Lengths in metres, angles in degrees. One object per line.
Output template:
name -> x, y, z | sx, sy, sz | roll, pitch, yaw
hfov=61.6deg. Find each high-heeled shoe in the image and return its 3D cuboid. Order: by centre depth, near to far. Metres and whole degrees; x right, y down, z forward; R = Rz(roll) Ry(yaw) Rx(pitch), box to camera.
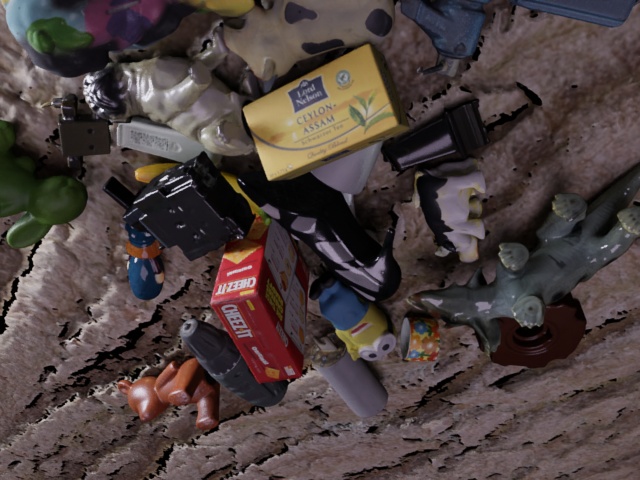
high-heeled shoe -> -0.002, -0.002, 0.731 | 0.249, 0.086, 0.145 | 24, 139, 10

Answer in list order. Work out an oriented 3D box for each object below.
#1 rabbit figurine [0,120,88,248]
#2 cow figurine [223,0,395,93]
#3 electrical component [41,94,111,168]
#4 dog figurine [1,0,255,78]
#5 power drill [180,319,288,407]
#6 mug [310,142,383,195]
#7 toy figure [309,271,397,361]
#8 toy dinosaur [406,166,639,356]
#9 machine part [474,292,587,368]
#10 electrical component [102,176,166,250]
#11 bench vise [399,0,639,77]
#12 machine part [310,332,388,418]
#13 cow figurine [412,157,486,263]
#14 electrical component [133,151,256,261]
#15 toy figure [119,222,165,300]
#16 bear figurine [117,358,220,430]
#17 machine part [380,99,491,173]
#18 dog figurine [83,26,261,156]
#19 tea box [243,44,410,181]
rabbit figurine -> -0.412, -0.059, 0.742 | 0.170, 0.121, 0.159 | 19, 133, -8
cow figurine -> -0.013, -0.242, 0.604 | 0.195, 0.085, 0.127 | -5, 121, 6
electrical component -> -0.324, -0.148, 0.719 | 0.078, 0.045, 0.102 | -14, 134, -22
dog figurine -> -0.181, -0.250, 0.551 | 0.219, 0.191, 0.108 | -3, 123, 25
power drill -> -0.119, 0.132, 0.822 | 0.086, 0.207, 0.231 | -24, 126, 13
mug -> 0.033, -0.131, 0.696 | 0.110, 0.081, 0.107 | 37, 116, 12
toy figure -> 0.060, 0.121, 0.883 | 0.082, 0.089, 0.180 | -28, 113, 39
toy dinosaur -> 0.328, 0.030, 0.763 | 0.405, 0.131, 0.192 | -32, 164, -2
machine part -> 0.351, 0.146, 0.900 | 0.179, 0.056, 0.179 | 1, 129, 1
electrical component -> -0.246, -0.051, 0.770 | 0.048, 0.075, 0.119 | -29, 118, 24
bench vise -> 0.209, -0.259, 0.539 | 0.241, 0.129, 0.223 | 19, 109, 11
machine part -> 0.055, 0.249, 0.983 | 0.079, 0.079, 0.243 | -23, 124, 19
cow figurine -> 0.183, -0.031, 0.761 | 0.098, 0.068, 0.167 | -6, 127, 8
electrical component -> -0.168, -0.037, 0.698 | 0.134, 0.058, 0.114 | -22, 120, 33
toy figure -> -0.275, 0.023, 0.839 | 0.064, 0.058, 0.154 | 4, 123, -8
bear figurine -> -0.290, 0.299, 1.013 | 0.196, 0.132, 0.120 | -24, 121, 13
machine part -> 0.149, -0.129, 0.708 | 0.139, 0.039, 0.084 | -19, 130, 15
dog figurine -> -0.181, -0.161, 0.677 | 0.191, 0.121, 0.172 | -7, 125, 26
tea box -> 0.007, -0.142, 0.627 | 0.170, 0.068, 0.098 | -22, 89, 23
